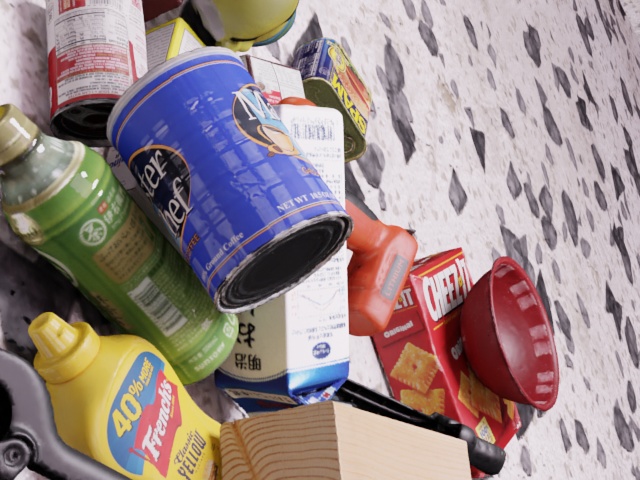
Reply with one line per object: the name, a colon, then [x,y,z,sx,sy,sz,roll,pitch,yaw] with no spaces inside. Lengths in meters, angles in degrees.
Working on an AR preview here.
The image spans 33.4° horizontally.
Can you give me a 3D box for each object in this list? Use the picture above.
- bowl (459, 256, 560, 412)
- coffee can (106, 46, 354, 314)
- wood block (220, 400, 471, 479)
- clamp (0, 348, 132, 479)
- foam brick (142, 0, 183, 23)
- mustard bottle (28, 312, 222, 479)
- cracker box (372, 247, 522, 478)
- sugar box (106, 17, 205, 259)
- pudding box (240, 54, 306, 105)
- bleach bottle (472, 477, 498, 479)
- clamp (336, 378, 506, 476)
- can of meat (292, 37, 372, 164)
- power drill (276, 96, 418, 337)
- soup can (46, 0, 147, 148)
bowl: [0.187,0.101,1.089,0.162,0.055,0.162,39,42,-45]
coffee can: [-0.059,-0.038,0.685,0.140,0.103,0.102,56,23,18]
wood block: [0.027,0.178,0.742,0.205,0.090,0.091,27,52,-55]
clamp: [-0.162,0.117,0.582,0.120,0.039,0.171,-26,100,-44]
foam brick: [-0.135,-0.215,0.836,0.051,0.053,0.078,50,35,-37]
mustard bottle: [-0.117,0.117,0.670,0.191,0.058,0.096,56,38,-29]
cracker box: [0.131,0.127,1.111,0.164,0.072,0.214,-21,93,-63]
sugar box: [-0.110,-0.074,0.809,0.093,0.048,0.176,48,39,-40]
pudding box: [-0.043,-0.104,0.957,0.089,0.039,0.113,2,75,-60]
bleach bottle: [0.193,0.312,1.084,0.250,0.103,0.068,40,44,-45]
clamp: [0.112,0.175,0.940,0.209,0.165,0.036,32,80,-41]
can of meat: [0.009,-0.138,1.056,0.102,0.058,0.084,55,29,-32]
power drill: [-0.006,0.001,0.891,0.187,0.057,0.184,44,59,-33]
soup can: [-0.153,-0.124,0.733,0.068,0.069,0.102,23,54,-56]
